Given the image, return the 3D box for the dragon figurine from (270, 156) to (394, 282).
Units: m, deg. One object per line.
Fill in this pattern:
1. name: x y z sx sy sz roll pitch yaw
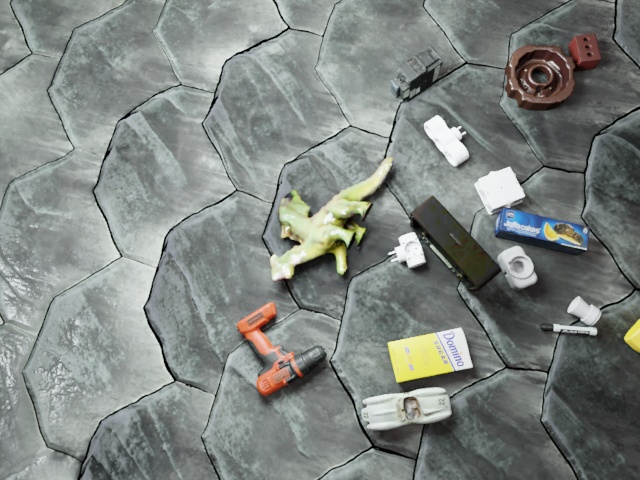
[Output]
1. dragon figurine: 0.004 -0.065 1.285 0.244 0.120 0.416 20 70 20
